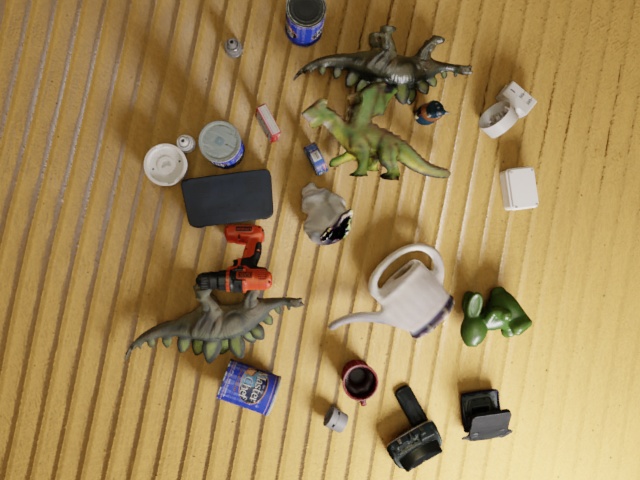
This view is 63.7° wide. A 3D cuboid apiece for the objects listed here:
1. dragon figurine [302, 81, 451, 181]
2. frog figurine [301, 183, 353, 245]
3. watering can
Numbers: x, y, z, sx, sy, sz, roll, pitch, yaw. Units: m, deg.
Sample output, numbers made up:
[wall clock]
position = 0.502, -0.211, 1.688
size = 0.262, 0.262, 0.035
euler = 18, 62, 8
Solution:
[dragon figurine]
position = 0.153, -0.284, 1.327
size = 0.410, 0.123, 0.240
euler = 2, 104, -11
[frog figurine]
position = 0.004, -0.068, 1.359
size = 0.137, 0.121, 0.162
euler = -50, 57, 5
[watering can]
position = 0.205, 0.169, 1.348
size = 0.349, 0.104, 0.224
euler = -44, 93, -5
